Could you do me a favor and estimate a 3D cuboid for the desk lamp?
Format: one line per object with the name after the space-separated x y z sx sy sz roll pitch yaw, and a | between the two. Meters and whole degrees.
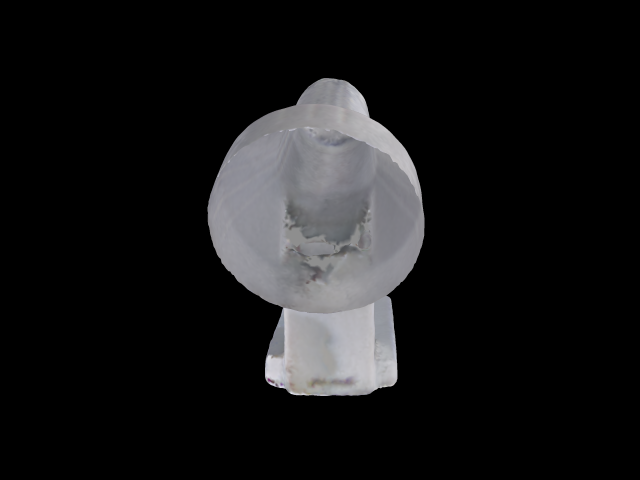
0.004 0.001 0.400 0.118 0.214 0.203 1 20 4 | desk lamp
